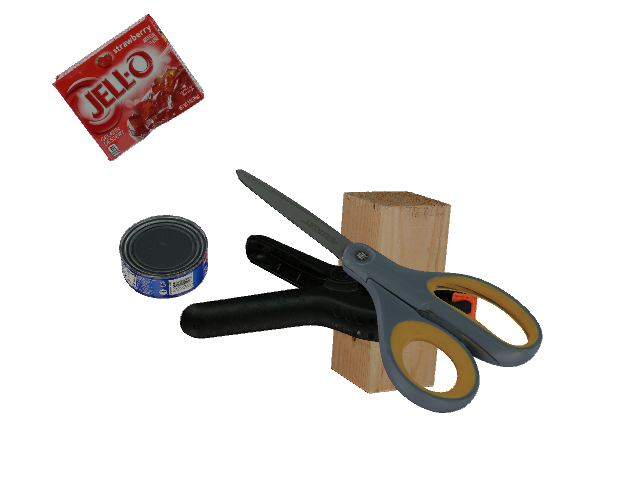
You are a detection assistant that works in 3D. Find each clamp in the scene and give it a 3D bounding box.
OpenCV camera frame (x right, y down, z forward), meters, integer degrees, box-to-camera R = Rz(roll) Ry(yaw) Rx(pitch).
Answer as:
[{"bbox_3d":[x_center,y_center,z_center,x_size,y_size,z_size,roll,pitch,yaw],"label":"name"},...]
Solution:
[{"bbox_3d":[0.013,0.038,0.816,0.210,0.036,0.164,4,23,7],"label":"clamp"}]

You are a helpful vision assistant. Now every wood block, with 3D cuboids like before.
[{"bbox_3d":[0.076,0.054,1.187,0.090,0.206,0.091,-2,14,-28],"label":"wood block"}]

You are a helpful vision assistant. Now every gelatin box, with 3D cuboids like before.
[{"bbox_3d":[-0.144,-0.115,0.804,0.089,0.073,0.030,-33,20,4],"label":"gelatin box"}]

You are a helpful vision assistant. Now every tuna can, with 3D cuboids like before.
[{"bbox_3d":[-0.152,0.016,1.045,0.086,0.034,0.086,2,44,-2],"label":"tuna can"}]

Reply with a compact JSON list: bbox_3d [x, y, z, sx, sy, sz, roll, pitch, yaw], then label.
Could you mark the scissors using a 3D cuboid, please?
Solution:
[{"bbox_3d":[0.020,0.028,0.583,0.202,0.016,0.096,24,51,13],"label":"scissors"}]
